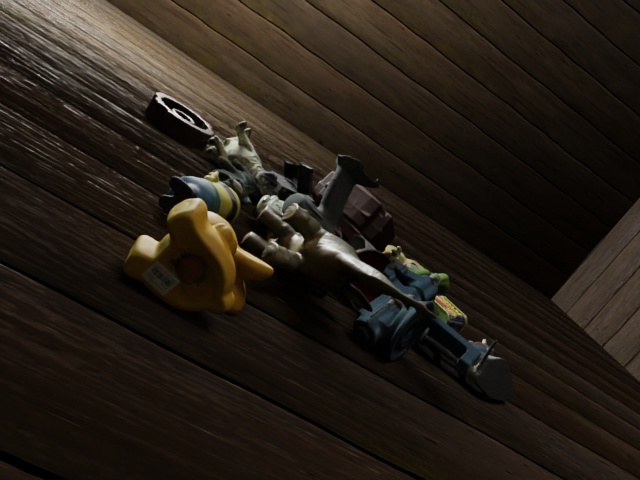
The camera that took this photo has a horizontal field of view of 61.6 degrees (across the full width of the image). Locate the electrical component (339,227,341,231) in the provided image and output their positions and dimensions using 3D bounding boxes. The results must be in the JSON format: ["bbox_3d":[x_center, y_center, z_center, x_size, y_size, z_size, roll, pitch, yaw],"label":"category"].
[{"bbox_3d":[0.025,-0.006,1.295,0.078,0.045,0.102,3,18,-9],"label":"electrical component"}]

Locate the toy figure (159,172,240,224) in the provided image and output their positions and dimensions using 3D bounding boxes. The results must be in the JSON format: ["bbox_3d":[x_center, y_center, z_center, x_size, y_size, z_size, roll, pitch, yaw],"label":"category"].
[{"bbox_3d":[-0.193,-0.060,0.883,0.089,0.082,0.180,55,8,3],"label":"toy figure"}]

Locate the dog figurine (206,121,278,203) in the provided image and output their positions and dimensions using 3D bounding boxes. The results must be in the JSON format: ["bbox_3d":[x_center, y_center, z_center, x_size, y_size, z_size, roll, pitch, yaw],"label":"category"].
[{"bbox_3d":[-0.174,-0.161,1.278,0.190,0.121,0.172,59,0,-1],"label":"dog figurine"}]

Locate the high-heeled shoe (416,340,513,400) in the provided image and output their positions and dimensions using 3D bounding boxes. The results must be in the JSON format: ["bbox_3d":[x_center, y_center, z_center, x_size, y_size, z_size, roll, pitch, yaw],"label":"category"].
[{"bbox_3d":[0.276,0.242,1.068,0.145,0.086,0.248,4,-36,51],"label":"high-heeled shoe"}]

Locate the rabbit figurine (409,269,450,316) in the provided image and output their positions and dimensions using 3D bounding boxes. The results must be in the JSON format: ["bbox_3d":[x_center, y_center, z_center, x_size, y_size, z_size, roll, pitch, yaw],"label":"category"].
[{"bbox_3d":[0.200,0.112,1.146,0.159,0.121,0.170,29,11,3],"label":"rabbit figurine"}]

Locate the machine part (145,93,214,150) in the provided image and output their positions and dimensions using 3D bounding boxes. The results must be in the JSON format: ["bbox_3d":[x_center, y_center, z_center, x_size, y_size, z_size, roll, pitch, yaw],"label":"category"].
[{"bbox_3d":[-0.347,-0.292,1.335,0.179,0.056,0.179,34,15,-10],"label":"machine part"}]

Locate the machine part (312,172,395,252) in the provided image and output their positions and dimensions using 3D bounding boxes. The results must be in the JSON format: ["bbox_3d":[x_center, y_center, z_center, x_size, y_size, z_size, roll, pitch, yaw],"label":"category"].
[{"bbox_3d":[0.084,-0.062,1.304,0.202,0.087,0.200,42,-9,22],"label":"machine part"}]

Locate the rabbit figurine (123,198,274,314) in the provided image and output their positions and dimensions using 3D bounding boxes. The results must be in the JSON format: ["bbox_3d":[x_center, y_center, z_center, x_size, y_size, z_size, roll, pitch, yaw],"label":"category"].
[{"bbox_3d":[-0.139,0.014,0.684,0.162,0.122,0.173,37,12,-15],"label":"rabbit figurine"}]

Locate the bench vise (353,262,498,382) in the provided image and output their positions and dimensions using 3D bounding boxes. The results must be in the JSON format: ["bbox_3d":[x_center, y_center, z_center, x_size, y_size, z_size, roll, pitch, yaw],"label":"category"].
[{"bbox_3d":[0.181,0.146,0.919,0.241,0.128,0.223,36,33,28],"label":"bench vise"}]

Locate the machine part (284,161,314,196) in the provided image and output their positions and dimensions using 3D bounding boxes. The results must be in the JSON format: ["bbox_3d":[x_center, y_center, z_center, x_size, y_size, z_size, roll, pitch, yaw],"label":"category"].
[{"bbox_3d":[-0.052,-0.159,1.334,0.039,0.084,0.139,-10,25,-22],"label":"machine part"}]

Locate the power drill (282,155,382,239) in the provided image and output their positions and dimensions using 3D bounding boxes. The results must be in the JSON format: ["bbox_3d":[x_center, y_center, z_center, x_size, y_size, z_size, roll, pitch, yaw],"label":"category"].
[{"bbox_3d":[0.038,-0.051,1.085,0.231,0.207,0.086,41,-9,-36],"label":"power drill"}]

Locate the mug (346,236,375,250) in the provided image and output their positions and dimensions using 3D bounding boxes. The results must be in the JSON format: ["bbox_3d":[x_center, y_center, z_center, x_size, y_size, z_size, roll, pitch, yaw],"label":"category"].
[{"bbox_3d":[0.099,0.048,1.234,0.107,0.081,0.110,37,-2,-33],"label":"mug"}]

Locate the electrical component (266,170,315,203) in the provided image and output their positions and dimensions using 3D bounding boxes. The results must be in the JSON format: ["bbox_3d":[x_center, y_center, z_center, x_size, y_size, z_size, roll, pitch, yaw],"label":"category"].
[{"bbox_3d":[-0.082,-0.110,1.353,0.115,0.058,0.134,20,20,-41],"label":"electrical component"}]

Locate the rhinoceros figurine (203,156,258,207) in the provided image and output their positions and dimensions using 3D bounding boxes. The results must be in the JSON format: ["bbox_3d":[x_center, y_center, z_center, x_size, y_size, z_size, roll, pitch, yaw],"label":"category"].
[{"bbox_3d":[-0.183,-0.108,1.099,0.112,0.073,0.190,46,12,-1],"label":"rhinoceros figurine"}]

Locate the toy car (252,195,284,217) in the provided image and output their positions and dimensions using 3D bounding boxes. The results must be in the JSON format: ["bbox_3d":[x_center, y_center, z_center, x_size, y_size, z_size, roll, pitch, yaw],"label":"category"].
[{"bbox_3d":[-0.089,-0.059,1.133,0.073,0.056,0.202,35,6,1],"label":"toy car"}]

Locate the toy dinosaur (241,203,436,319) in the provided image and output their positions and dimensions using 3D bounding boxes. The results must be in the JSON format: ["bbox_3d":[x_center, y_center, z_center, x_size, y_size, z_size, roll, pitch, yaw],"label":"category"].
[{"bbox_3d":[0.004,0.033,0.864,0.198,0.105,0.472,33,-4,-24],"label":"toy dinosaur"}]

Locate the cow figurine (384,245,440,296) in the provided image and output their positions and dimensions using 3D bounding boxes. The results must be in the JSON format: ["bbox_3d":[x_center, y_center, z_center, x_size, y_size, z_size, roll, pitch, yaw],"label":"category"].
[{"bbox_3d":[0.228,0.087,1.383,0.195,0.085,0.127,42,9,21],"label":"cow figurine"}]

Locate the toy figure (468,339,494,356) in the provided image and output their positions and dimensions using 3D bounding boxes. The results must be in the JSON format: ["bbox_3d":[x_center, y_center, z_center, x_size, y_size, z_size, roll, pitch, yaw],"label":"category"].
[{"bbox_3d":[0.345,0.248,1.166,0.058,0.064,0.154,-1,-9,26],"label":"toy figure"}]
